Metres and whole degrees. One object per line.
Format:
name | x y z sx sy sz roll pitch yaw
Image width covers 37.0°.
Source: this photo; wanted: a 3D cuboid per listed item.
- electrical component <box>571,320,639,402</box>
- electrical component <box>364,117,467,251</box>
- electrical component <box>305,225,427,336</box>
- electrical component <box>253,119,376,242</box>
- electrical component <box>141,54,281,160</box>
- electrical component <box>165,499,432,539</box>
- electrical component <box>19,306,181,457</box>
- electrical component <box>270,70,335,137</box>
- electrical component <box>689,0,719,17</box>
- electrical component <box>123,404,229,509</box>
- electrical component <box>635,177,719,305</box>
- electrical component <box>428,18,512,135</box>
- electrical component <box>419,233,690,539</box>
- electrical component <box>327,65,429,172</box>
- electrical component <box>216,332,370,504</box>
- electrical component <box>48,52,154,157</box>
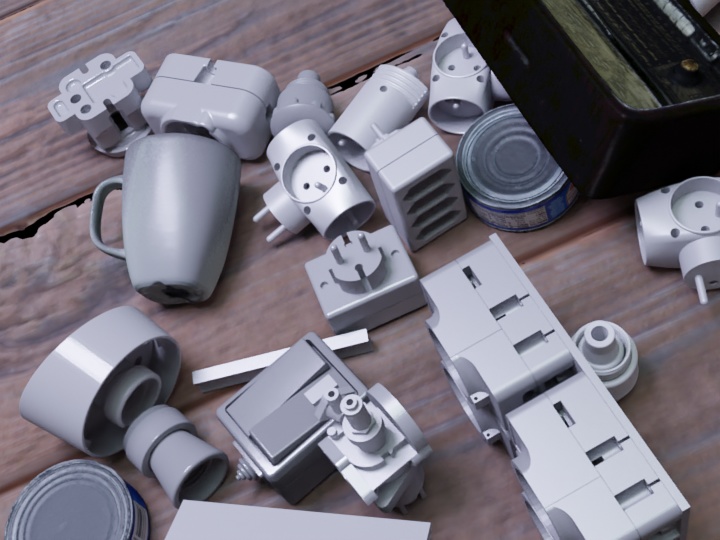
electrical component | 0.144 0.051 0.642 0.043 0.062 0.043 -6 60 11
electrical component | 0.029 -0.069 0.728 0.047 0.083 0.075 -32 61 -5
electrical component | 0.000 0.000 0.701 0.066 0.076 0.047 -24 58 0
electrical component | -0.041 -0.052 0.759 0.079 0.044 0.077 -39 71 12
electrical component | -0.113 -0.120 0.814 0.095 0.053 0.059 12 64 21
electrical component | -0.038 0.188 0.598 0.150 0.061 0.089 2 37 15
electrical component | -0.165 0.070 0.694 0.064 0.099 0.099 30 72 21
electrical component | -0.041 -0.123 0.803 0.048 0.048 0.062 -6 50 11
electrical component | 0.238 -0.209 0.775 0.055 0.055 0.047 38 79 29
electrical component | -0.117 0.118 0.682 0.055 0.045 0.045 36 75 29
electrical component | 0.217 -0.014 0.672 0.077 0.044 0.079 -9 59 10
electrical component | 0.094 -0.141 0.778 0.079 0.044 0.077 4 62 16
electrical component | 0.103 0.086 0.607 0.060 0.105 0.186 -29 58 -3
electrical component | 0.016 -0.116 0.784 0.043 0.043 0.081 27 70 26
electrical component | -0.042 0.094 0.666 0.096 0.061 0.062 -40 59 -10
electrical component | -0.193 -0.125 0.836 0.078 0.057 0.058 -34 58 -7
